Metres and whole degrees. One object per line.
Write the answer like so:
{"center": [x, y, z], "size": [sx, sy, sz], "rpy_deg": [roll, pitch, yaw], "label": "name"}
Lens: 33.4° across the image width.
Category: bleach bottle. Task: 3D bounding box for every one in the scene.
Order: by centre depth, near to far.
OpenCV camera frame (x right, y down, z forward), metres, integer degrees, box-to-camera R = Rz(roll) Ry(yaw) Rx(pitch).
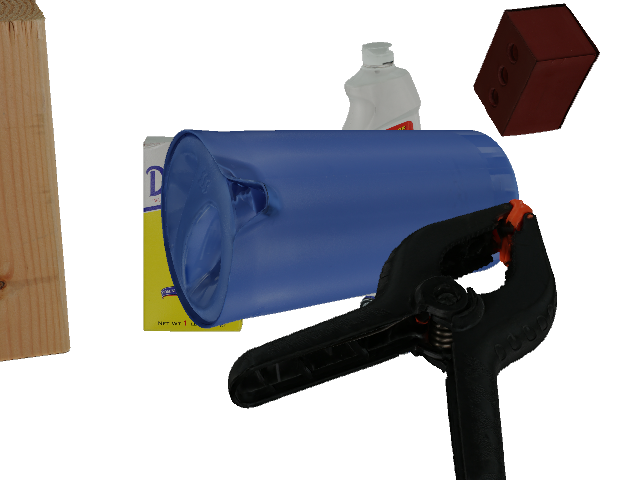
{"center": [0.054, -0.073, 1.082], "size": [0.102, 0.251, 0.068], "rpy_deg": [-10, 23, -16], "label": "bleach bottle"}

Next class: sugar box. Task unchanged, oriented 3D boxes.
{"center": [-0.116, -0.006, 0.981], "size": [0.093, 0.176, 0.048], "rpy_deg": [0, 14, -5], "label": "sugar box"}

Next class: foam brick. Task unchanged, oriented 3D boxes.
{"center": [0.149, -0.119, 0.749], "size": [0.051, 0.053, 0.078], "rpy_deg": [-11, -34, -20], "label": "foam brick"}

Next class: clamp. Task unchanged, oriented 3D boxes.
{"center": [0.058, 0.044, 0.455], "size": [0.120, 0.039, 0.171], "rpy_deg": [36, 54, 23], "label": "clamp"}

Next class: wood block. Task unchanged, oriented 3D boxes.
{"center": [-0.208, -0.037, 0.643], "size": [0.090, 0.206, 0.090], "rpy_deg": [-6, 24, -18], "label": "wood block"}

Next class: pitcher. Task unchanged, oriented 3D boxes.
{"center": [0.011, -0.017, 0.770], "size": [0.242, 0.145, 0.149], "rpy_deg": [-6, 33, -26], "label": "pitcher"}

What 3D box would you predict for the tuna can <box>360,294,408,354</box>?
{"center": [0.087, 0.094, 1.280], "size": [0.033, 0.086, 0.086], "rpy_deg": [-38, 17, -23], "label": "tuna can"}
